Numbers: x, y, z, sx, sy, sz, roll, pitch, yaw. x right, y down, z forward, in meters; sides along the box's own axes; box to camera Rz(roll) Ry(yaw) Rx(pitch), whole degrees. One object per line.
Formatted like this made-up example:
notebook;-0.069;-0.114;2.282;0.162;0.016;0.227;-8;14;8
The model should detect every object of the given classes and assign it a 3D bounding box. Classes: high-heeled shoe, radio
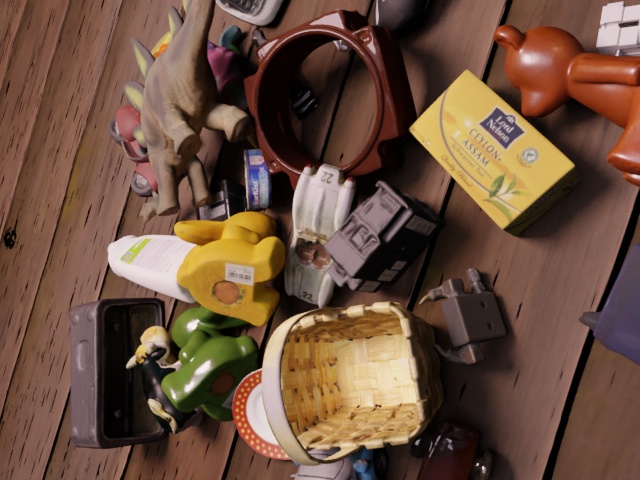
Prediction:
high-heeled shoe;0.114;-0.393;0.725;0.145;0.086;0.249;132;145;-53
radio;-0.318;0.206;0.851;0.073;0.131;0.229;-15;74;32

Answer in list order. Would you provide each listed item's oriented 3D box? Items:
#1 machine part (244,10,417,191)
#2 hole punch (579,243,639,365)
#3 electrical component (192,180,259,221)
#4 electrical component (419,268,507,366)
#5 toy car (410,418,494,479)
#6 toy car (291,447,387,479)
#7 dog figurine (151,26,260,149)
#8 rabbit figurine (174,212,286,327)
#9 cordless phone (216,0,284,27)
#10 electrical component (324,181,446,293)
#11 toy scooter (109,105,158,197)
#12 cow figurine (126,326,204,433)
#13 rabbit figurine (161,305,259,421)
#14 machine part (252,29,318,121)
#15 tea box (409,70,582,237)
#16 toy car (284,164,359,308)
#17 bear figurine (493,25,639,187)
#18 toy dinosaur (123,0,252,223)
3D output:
machine part;0.011;-0.172;0.691;0.201;0.087;0.201;-11;98;31
hole punch;0.322;0.067;0.486;0.142;0.092;0.115;26;100;30
electrical component;-0.137;-0.050;0.827;0.119;0.047;0.075;-14;76;32
electrical component;0.160;0.087;0.598;0.045;0.078;0.102;-38;66;52
toy car;0.126;0.296;0.595;0.089;0.053;0.202;18;91;19
toy car;0.014;0.304;0.638;0.109;0.103;0.161;-8;76;33
dog figurine;-0.167;-0.233;0.843;0.192;0.108;0.219;-27;71;26
rabbit figurine;-0.116;0.022;0.740;0.162;0.173;0.121;3;125;10
cordless phone;-0.128;-0.421;0.800;0.089;0.184;0.146;29;99;37
electrical component;0.071;0.004;0.641;0.134;0.114;0.058;-50;58;14
toy scooter;-0.288;-0.175;0.929;0.135;0.075;0.184;-33;69;25
cow figurine;-0.238;0.208;0.808;0.068;0.098;0.167;-45;73;20
rabbit figurine;-0.165;0.147;0.776;0.170;0.121;0.159;40;102;47
machine part;-0.056;-0.244;0.796;0.039;0.084;0.139;-33;76;-5
tea box;0.194;-0.097;0.606;0.098;0.068;0.170;-47;60;18
toy car;-0.001;-0.002;0.682;0.074;0.056;0.201;20;125;15
bear figurine;0.263;-0.142;0.540;0.196;0.120;0.131;24;99;35
toy dinosaur;-0.190;-0.192;0.729;0.199;0.105;0.471;54;133;20
